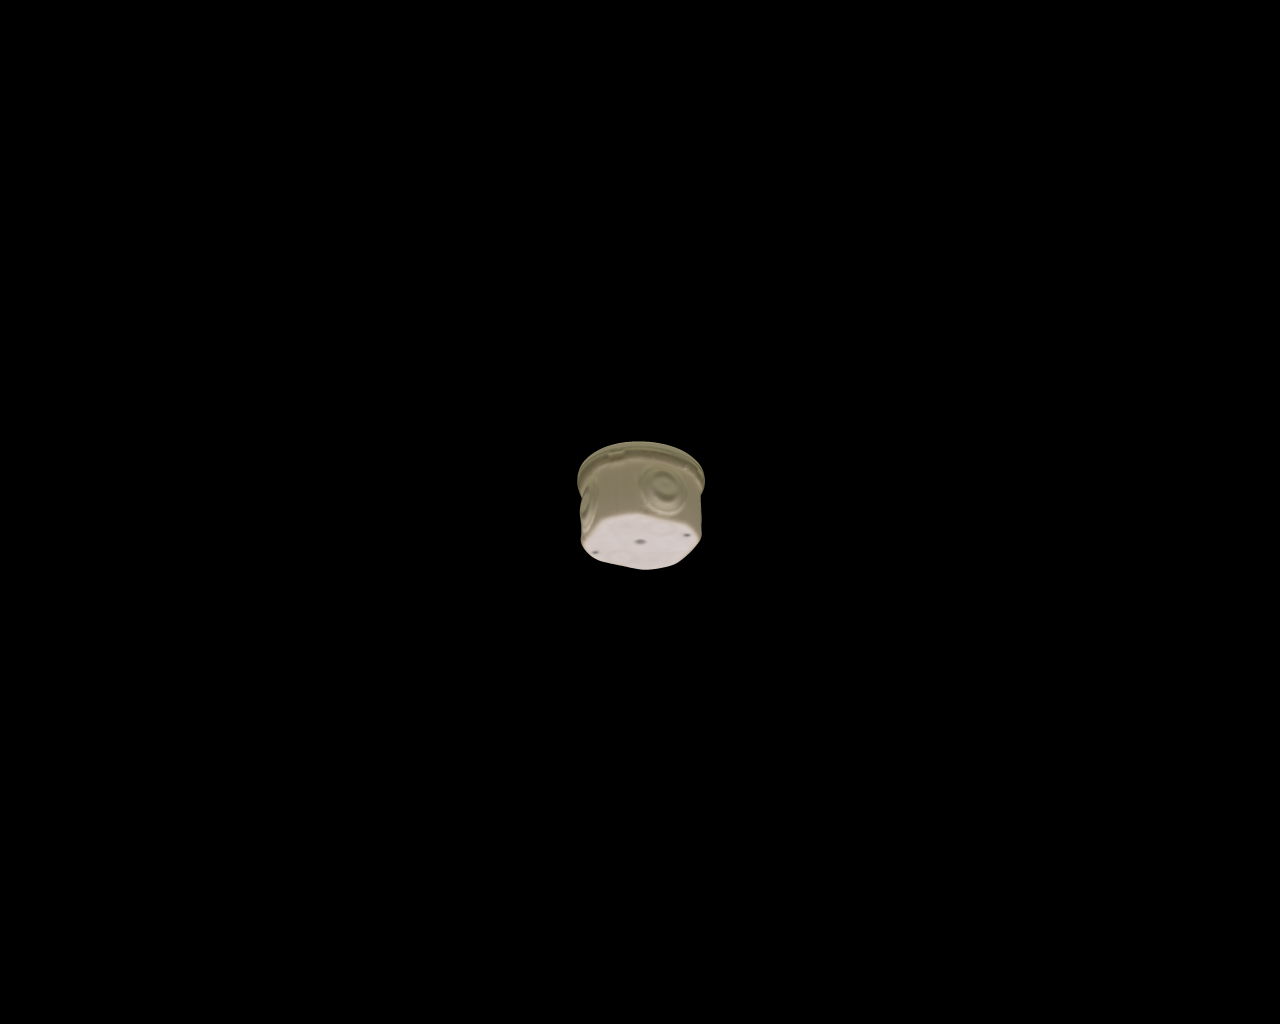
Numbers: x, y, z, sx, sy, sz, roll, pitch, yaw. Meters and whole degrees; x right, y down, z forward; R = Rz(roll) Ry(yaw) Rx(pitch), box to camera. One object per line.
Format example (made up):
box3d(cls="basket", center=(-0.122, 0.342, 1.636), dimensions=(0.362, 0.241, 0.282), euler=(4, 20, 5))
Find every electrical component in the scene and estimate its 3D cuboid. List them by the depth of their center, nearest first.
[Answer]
box3d(cls="electrical component", center=(0.001, -0.003, 0.650), dimensions=(0.080, 0.051, 0.080), euler=(0, -31, 0))
